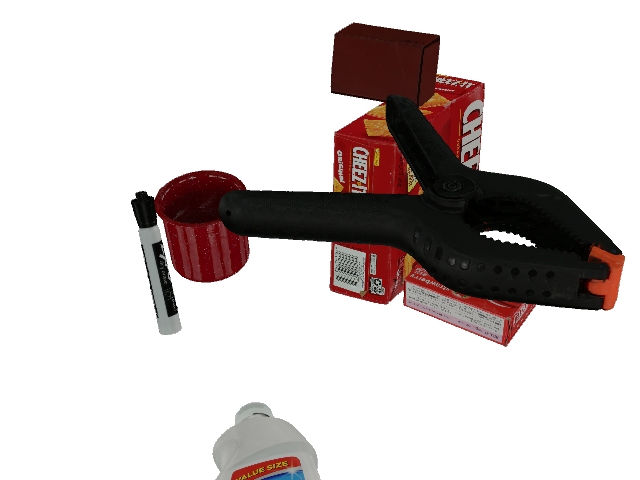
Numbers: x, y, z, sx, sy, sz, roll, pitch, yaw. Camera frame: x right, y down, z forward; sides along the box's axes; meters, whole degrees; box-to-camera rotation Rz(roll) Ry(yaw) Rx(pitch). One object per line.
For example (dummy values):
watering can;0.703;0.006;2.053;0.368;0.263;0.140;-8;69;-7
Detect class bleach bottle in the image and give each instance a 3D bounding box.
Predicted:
bleach bottle;-0.042;0.203;0.729;0.102;0.068;0.251;-7;32;-6

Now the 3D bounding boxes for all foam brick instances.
foam brick;0.053;-0.145;0.877;0.078;0.051;0.053;13;25;18

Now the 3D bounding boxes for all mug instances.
mug;-0.125;-0.016;1.089;0.117;0.081;0.093;27;49;33

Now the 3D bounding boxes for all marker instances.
marker;-0.135;0.019;0.876;0.020;0.121;0.020;-9;16;2

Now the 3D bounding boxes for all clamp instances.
clamp;0.060;-0.012;0.578;0.164;0.036;0.210;-30;45;-33

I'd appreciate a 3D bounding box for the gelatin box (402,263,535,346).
gelatin box;0.118;0.034;0.803;0.089;0.030;0.073;21;43;27

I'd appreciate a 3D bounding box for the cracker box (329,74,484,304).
cracker box;0.089;-0.056;1.045;0.072;0.164;0.213;15;29;26
